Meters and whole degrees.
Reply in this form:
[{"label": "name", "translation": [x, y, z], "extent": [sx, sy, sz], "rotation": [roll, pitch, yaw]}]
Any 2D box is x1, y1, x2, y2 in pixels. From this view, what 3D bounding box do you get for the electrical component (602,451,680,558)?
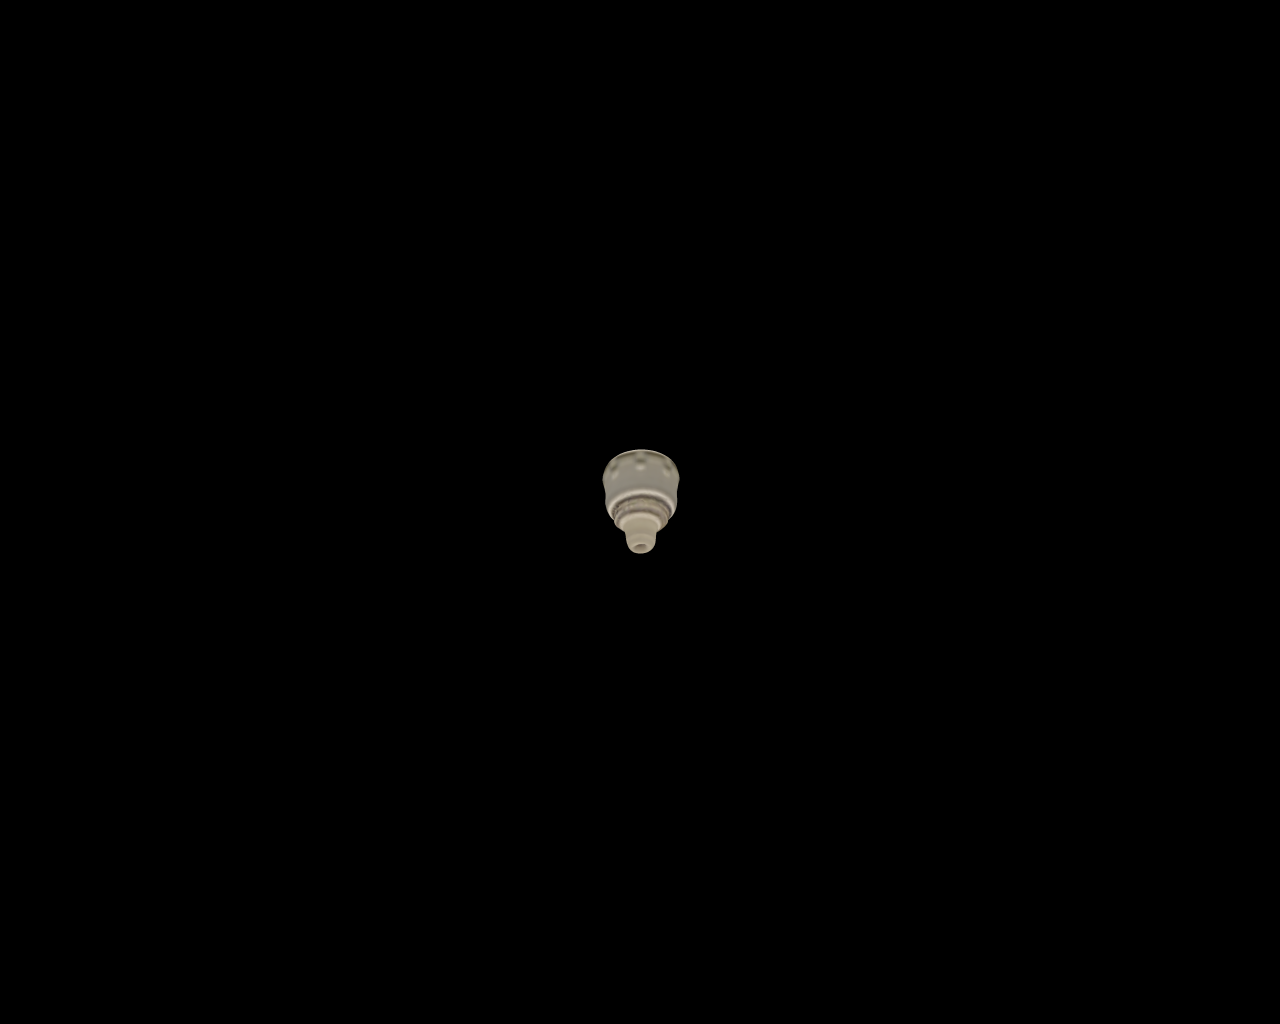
[{"label": "electrical component", "translation": [0.001, -0.003, 0.650], "extent": [0.048, 0.062, 0.048], "rotation": [0, -36, 0]}]
